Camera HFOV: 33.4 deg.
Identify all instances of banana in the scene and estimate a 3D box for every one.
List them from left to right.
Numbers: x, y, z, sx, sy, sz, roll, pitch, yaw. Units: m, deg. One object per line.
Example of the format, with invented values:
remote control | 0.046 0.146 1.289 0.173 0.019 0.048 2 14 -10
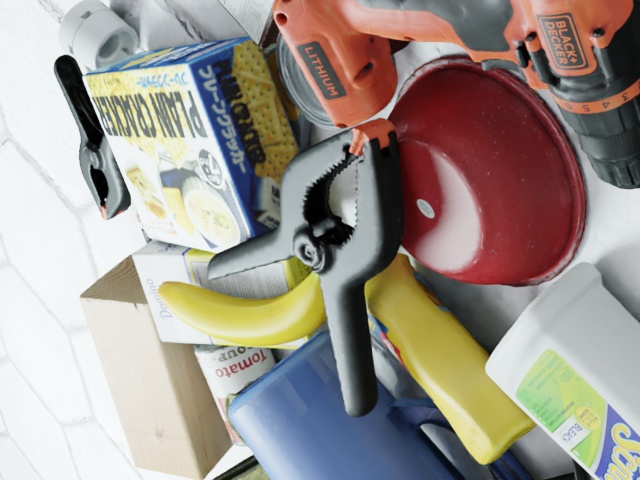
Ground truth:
banana | -0.052 0.052 0.855 0.198 0.037 0.069 -13 90 39

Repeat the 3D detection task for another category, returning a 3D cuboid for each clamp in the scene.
clamp | -0.203 -0.088 1.034 0.120 0.039 0.171 33 142 43
clamp | -0.005 0.001 0.713 0.165 0.036 0.210 35 131 26

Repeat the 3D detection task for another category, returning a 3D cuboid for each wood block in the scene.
wood block | -0.154 0.126 1.067 0.091 0.090 0.206 4 120 29

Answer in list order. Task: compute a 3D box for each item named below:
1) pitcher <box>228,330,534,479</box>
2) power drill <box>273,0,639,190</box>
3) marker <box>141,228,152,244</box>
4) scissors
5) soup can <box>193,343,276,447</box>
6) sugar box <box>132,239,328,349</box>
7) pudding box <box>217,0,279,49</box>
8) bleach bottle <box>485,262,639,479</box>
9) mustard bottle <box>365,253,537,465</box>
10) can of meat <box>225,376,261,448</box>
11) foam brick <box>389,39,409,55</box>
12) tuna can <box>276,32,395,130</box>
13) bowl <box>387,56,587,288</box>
pitcher | 0.049 0.186 0.816 0.243 0.149 0.145 52 157 3
power drill | 0.081 -0.098 0.567 0.188 0.057 0.184 3 140 36
marker | -0.159 0.035 1.087 0.020 0.020 0.121 19 129 46
scissors | -0.006 -0.062 0.808 0.202 0.016 0.096 59 150 2
soup can | -0.069 0.132 0.997 0.069 0.068 0.102 -2 113 54
sugar box | -0.075 0.044 0.922 0.177 0.048 0.093 2 116 38
pudding box | -0.051 -0.204 0.740 0.113 0.039 0.090 51 146 17
bleach bottle | 0.214 0.133 0.627 0.251 0.068 0.103 46 148 17
mustard bottle | 0.073 0.067 0.751 0.192 0.058 0.096 50 -179 17
can of meat | -0.019 0.154 0.930 0.102 0.083 0.057 36 143 32
foam brick | 0.036 -0.150 0.652 0.051 0.052 0.078 53 145 10
tuna can | 0.009 -0.119 0.729 0.086 0.033 0.086 33 138 35
bowl | 0.086 -0.031 0.676 0.162 0.055 0.162 34 139 35
